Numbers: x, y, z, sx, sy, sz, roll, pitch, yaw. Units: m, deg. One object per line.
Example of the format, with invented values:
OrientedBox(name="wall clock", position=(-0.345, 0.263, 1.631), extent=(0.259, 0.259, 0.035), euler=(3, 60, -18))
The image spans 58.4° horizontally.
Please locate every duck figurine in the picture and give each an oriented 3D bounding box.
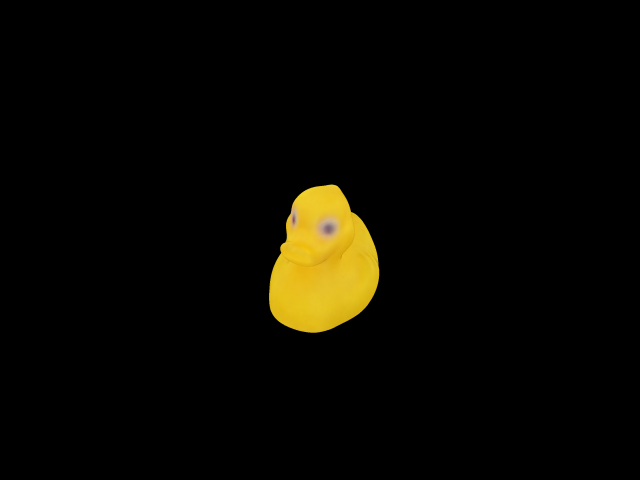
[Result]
OrientedBox(name="duck figurine", position=(0.004, 0.001, 0.400), extent=(0.077, 0.086, 0.105), euler=(16, 37, 23))
